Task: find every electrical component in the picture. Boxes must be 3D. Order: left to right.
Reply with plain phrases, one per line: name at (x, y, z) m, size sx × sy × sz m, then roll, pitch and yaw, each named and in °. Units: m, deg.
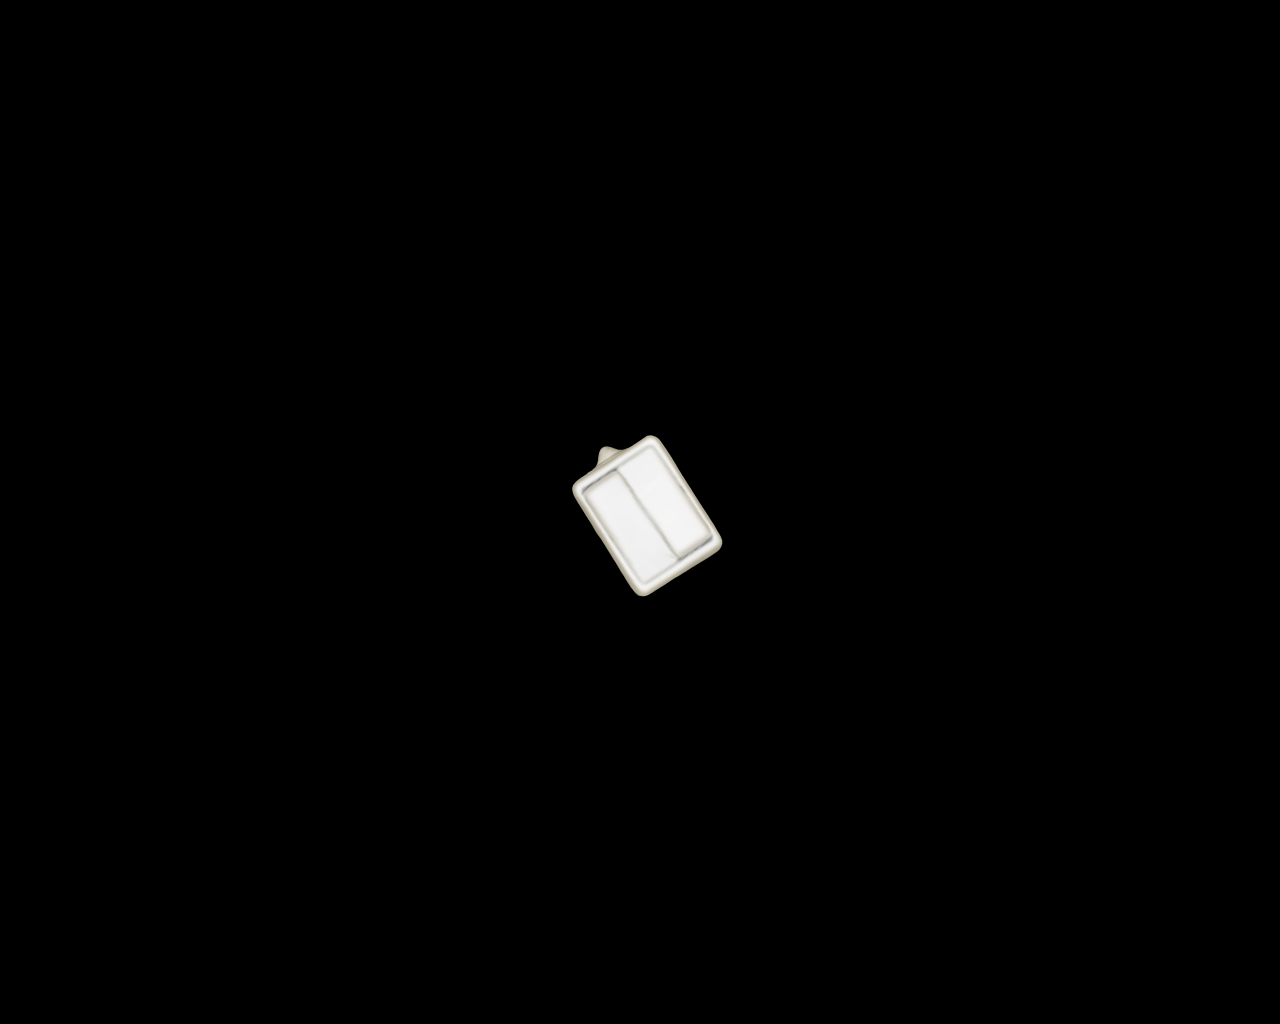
electrical component at (0.001, -0.003, 0.650) m, size 0.062 × 0.096 × 0.061 m, roll -32°, pitch -4°, yaw -2°
